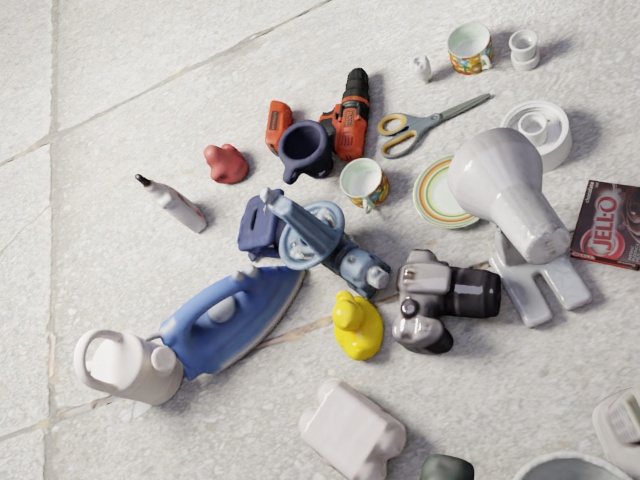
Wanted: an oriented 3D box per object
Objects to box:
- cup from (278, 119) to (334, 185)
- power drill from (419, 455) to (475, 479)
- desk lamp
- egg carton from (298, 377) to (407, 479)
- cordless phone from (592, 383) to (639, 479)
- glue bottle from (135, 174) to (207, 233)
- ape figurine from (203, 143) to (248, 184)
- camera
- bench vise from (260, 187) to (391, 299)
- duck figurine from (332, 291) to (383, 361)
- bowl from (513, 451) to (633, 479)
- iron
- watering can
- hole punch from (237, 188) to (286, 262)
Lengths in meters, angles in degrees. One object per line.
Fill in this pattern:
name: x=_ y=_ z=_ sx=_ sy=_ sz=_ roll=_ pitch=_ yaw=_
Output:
cup: x=-0.019 y=-0.135 z=0.990 sx=0.091 sy=0.095 sz=0.118 roll=17 pitch=76 yaw=29
power drill: x=0.140 y=0.363 z=0.636 sx=0.075 sy=0.209 sz=0.230 roll=1 pitch=68 yaw=24
desk lamp: x=0.264 y=-0.017 z=0.746 sx=0.118 sy=0.214 sz=0.203 roll=-29 pitch=60 yaw=10
egg carton: x=0.043 y=0.270 z=0.800 sx=0.149 sy=0.070 sz=0.107 roll=29 pitch=81 yaw=31
cordless phone: x=0.362 y=0.227 z=0.614 sx=0.094 sy=0.185 sz=0.147 roll=-25 pitch=60 yaw=12
glue bottle: x=-0.272 y=-0.073 z=1.025 sx=0.037 sy=0.174 sz=0.078 roll=-45 pitch=58 yaw=0
ape figurine: x=-0.183 y=-0.148 z=1.068 sx=0.076 sy=0.092 sz=0.078 roll=31 pitch=82 yaw=31
camera: x=0.179 y=0.085 z=0.804 sx=0.136 sy=0.101 sz=0.143 roll=3 pitch=69 yaw=24
bench vise: x=0.012 y=-0.008 z=0.847 sx=0.206 sy=0.220 sz=0.121 roll=12 pitch=73 yaw=27
duck figurine: x=0.048 y=0.124 z=0.852 sx=0.077 sy=0.086 sz=0.104 roll=-19 pitch=62 yaw=15
bowl: x=0.297 y=0.333 z=0.660 sx=0.167 sy=0.075 sz=0.167 roll=-9 pitch=65 yaw=20
iron: x=-0.150 y=0.104 z=0.913 sx=0.258 sy=0.142 sz=0.118 roll=-40 pitch=58 yaw=3
watering can: x=-0.305 y=0.196 z=0.909 sx=0.172 sy=0.195 sz=0.100 roll=-28 pitch=60 yaw=10
hole punch: x=-0.095 y=-0.026 z=0.977 sx=0.100 sy=0.091 sz=0.109 roll=0 pitch=68 yaw=24
